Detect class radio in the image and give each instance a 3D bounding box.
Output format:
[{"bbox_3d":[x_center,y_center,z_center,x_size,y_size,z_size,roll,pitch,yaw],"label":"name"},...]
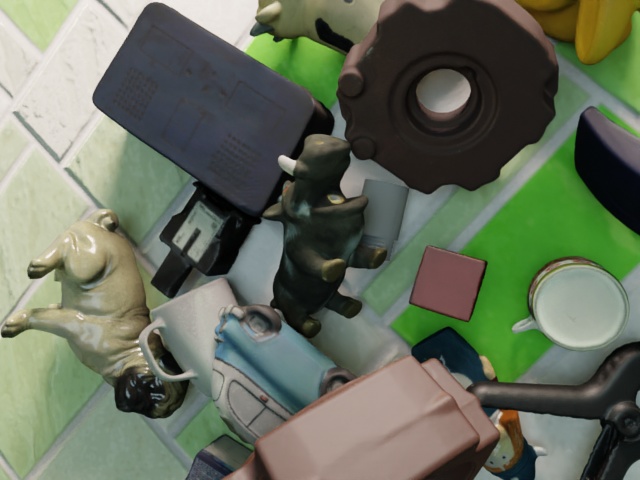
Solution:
[{"bbox_3d":[-0.108,-0.132,0.550,0.230,0.073,0.131,34,99,13],"label":"radio"}]

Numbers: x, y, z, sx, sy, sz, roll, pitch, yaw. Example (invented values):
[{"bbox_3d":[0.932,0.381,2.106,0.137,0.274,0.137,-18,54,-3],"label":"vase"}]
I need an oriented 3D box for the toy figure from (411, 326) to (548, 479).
[{"bbox_3d":[0.139,0.153,0.479,0.154,0.058,0.064,57,143,8],"label":"toy figure"}]

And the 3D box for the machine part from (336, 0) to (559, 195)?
[{"bbox_3d":[0.102,-0.120,0.443,0.179,0.056,0.179,6,128,8],"label":"machine part"}]

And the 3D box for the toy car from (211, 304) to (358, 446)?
[{"bbox_3d":[-0.041,0.133,0.482,0.161,0.109,0.103,41,71,-9],"label":"toy car"}]

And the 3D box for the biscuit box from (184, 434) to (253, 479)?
[{"bbox_3d":[-0.038,0.276,0.531,0.203,0.059,0.062,26,97,17],"label":"biscuit box"}]

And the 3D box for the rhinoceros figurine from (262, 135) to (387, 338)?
[{"bbox_3d":[-0.001,-0.001,0.487,0.112,0.073,0.190,43,137,36],"label":"rhinoceros figurine"}]

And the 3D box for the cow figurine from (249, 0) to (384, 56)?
[{"bbox_3d":[0.021,-0.212,0.501,0.195,0.085,0.127,38,113,5],"label":"cow figurine"}]

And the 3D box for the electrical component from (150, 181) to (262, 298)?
[{"bbox_3d":[-0.126,0.006,0.566,0.075,0.047,0.119,33,100,15],"label":"electrical component"}]

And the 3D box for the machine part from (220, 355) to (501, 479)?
[{"bbox_3d":[0.028,0.192,0.420,0.201,0.200,0.087,-25,53,-22],"label":"machine part"}]

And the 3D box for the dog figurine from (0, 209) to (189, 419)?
[{"bbox_3d":[-0.204,0.079,0.577,0.191,0.121,0.172,27,101,2],"label":"dog figurine"}]

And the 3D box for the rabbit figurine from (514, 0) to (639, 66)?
[{"bbox_3d":[0.201,-0.213,0.400,0.122,0.173,0.162,-17,80,13],"label":"rabbit figurine"}]

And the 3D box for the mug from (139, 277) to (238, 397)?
[{"bbox_3d":[-0.118,0.104,0.536,0.081,0.109,0.107,-28,90,40],"label":"mug"}]

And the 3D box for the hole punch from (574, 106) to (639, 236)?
[{"bbox_3d":[0.254,-0.049,0.404,0.092,0.142,0.116,-16,66,15],"label":"hole punch"}]
